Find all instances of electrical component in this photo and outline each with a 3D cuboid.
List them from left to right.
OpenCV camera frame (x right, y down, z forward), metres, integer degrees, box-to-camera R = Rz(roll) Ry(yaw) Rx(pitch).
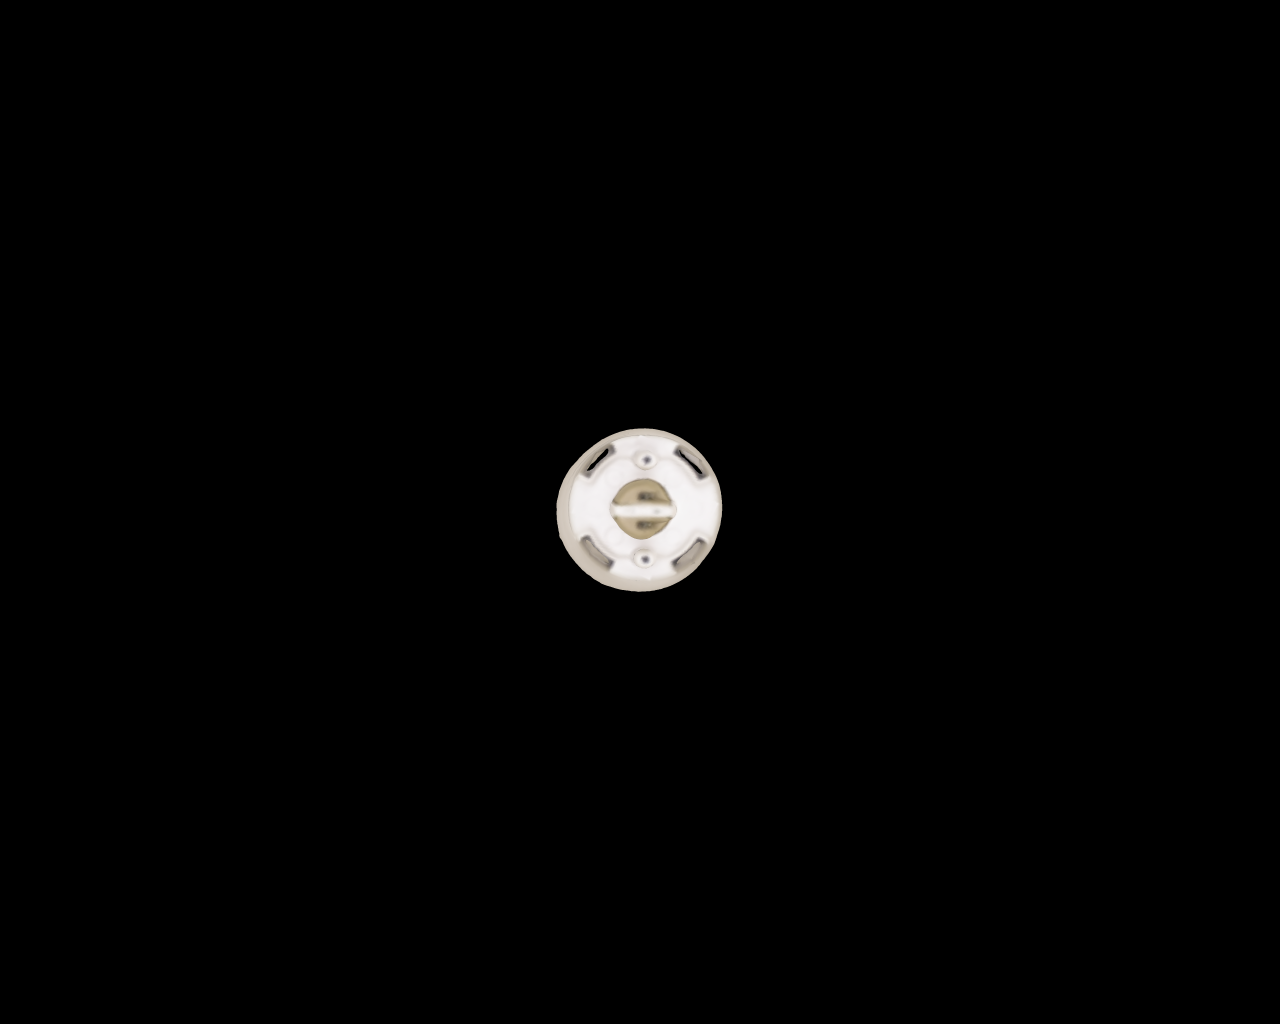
[{"bbox_3d":[0.001,-0.003,0.650,0.099,0.099,0.064,0,9,0],"label":"electrical component"}]
